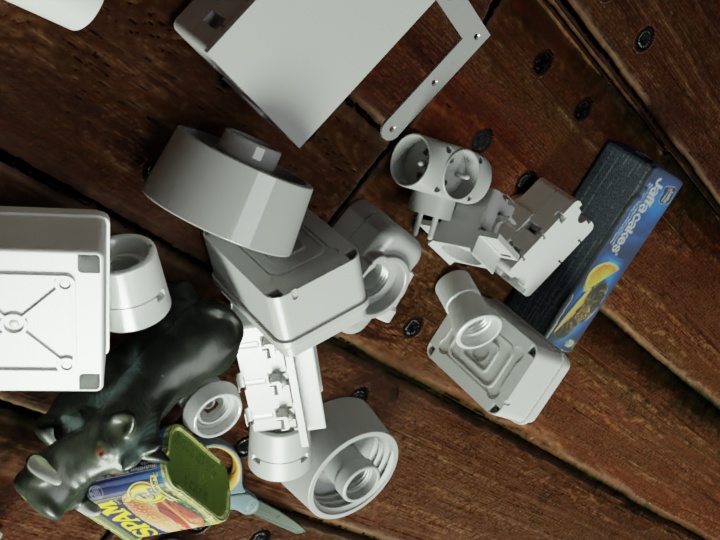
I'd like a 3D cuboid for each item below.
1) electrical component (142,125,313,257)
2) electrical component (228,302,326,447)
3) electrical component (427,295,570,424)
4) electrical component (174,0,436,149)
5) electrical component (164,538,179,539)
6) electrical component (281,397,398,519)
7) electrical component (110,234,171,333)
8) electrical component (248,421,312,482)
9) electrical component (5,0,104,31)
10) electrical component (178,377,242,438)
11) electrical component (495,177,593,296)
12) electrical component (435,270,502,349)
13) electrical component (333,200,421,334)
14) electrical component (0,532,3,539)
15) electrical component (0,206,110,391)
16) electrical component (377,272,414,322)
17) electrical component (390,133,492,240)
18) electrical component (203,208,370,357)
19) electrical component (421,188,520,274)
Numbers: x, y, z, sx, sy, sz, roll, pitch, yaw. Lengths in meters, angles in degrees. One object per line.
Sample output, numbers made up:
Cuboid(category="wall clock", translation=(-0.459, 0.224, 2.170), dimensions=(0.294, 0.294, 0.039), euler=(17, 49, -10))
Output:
Cuboid(category="electrical component", translation=(-0.083, -0.059, 0.715), dimensions=(0.108, 0.108, 0.060), euler=(17, 102, -46))
Cuboid(category="electrical component", translation=(-0.066, 0.072, 0.852), dimensions=(0.063, 0.078, 0.121), euler=(-7, 130, -1))
Cuboid(category="electrical component", translation=(0.127, 0.080, 0.988), dimensions=(0.057, 0.113, 0.078), euler=(21, 105, -44))
Cuboid(category="electrical component", translation=(-0.020, -0.189, 0.702), dimensions=(0.186, 0.060, 0.105), euler=(-48, 138, -1))
Cuboid(category="electrical component", translation=(-0.156, 0.265, 0.941), dimensions=(0.048, 0.048, 0.062), euler=(-45, 145, -4))
Cuboid(category="electrical component", translation=(-0.015, 0.177, 0.981), dimensions=(0.108, 0.060, 0.108), euler=(-22, 132, -27))
Cuboid(category="electrical component", translation=(-0.161, 0.008, 0.736), dimensions=(0.055, 0.055, 0.047), euler=(-24, 129, -25))
Cuboid(category="electrical component", translation=(-0.068, 0.144, 0.917), dimensions=(0.055, 0.055, 0.047), euler=(-18, 126, -30))
Cuboid(category="electrical component", translation=(-0.174, -0.182, 0.589), dimensions=(0.077, 0.044, 0.079), euler=(19, 107, -46))
Cuboid(category="electrical component", translation=(-0.123, 0.097, 0.833), dimensions=(0.048, 0.055, 0.066), euler=(-39, 138, -10))
Cuboid(category="electrical component", translation=(0.155, -0.032, 0.970), dimensions=(0.089, 0.056, 0.050), euler=(-46, 138, -2))
Cuboid(category="electrical component", translation=(0.094, 0.032, 0.959), dimensions=(0.044, 0.065, 0.044), euler=(-15, 140, -13))
Cuboid(category="electrical component", translation=(0.000, 0.000, 0.861), dimensions=(0.095, 0.059, 0.054), euler=(-51, 138, 3))
Cuboid(category="electrical component", translation=(-0.293, 0.198, 0.751), dimensions=(0.121, 0.063, 0.078), euler=(58, 37, -47))
Cuboid(category="electrical component", translation=(-0.212, 0.018, 0.670), dimensions=(0.109, 0.056, 0.108), euler=(2, 122, -11))
Cuboid(category="electrical component", translation=(0.019, 0.015, 0.905), dimensions=(0.040, 0.040, 0.046), euler=(26, 97, -47))
Cuboid(category="electrical component", translation=(0.061, -0.064, 0.869), dimensions=(0.077, 0.044, 0.079), euler=(11, 97, -44))
Cuboid(category="electrical component", translation=(-0.054, 0.002, 0.777), dimensions=(0.078, 0.113, 0.057), euler=(-28, 132, -21))
Cuboid(category="electrical component", translation=(0.097, -0.037, 0.909), dimensions=(0.042, 0.081, 0.063), euler=(41, 68, -49))
